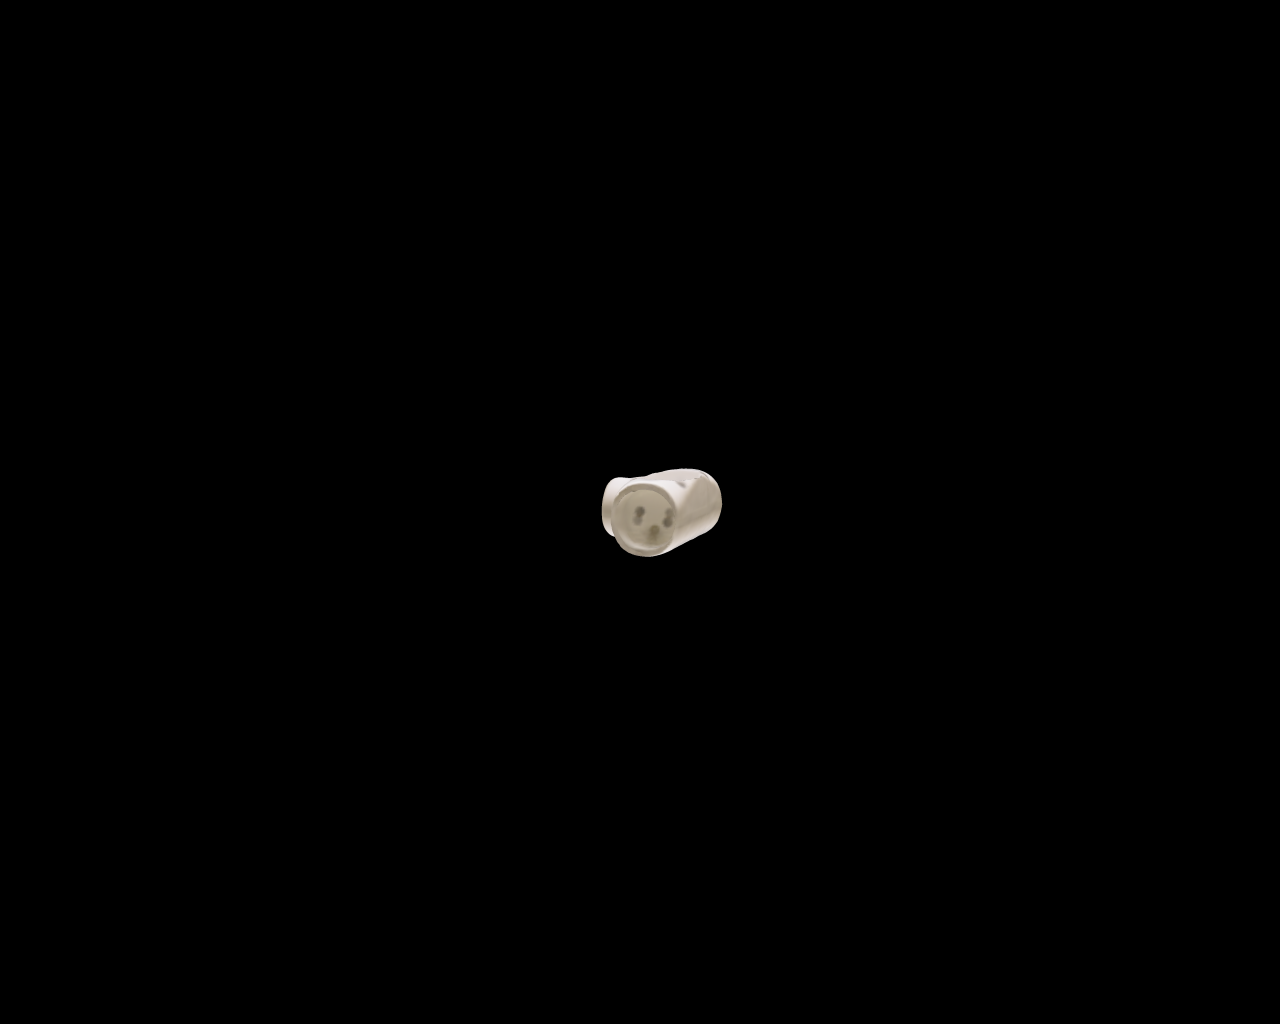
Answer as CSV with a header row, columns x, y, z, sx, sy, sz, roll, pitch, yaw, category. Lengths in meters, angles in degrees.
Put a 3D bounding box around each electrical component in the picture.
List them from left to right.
x,y,z,sx,sy,sz,roll,pitch,yaw,category
0.001,-0.003,0.650,0.079,0.044,0.077,4,10,23,electrical component
